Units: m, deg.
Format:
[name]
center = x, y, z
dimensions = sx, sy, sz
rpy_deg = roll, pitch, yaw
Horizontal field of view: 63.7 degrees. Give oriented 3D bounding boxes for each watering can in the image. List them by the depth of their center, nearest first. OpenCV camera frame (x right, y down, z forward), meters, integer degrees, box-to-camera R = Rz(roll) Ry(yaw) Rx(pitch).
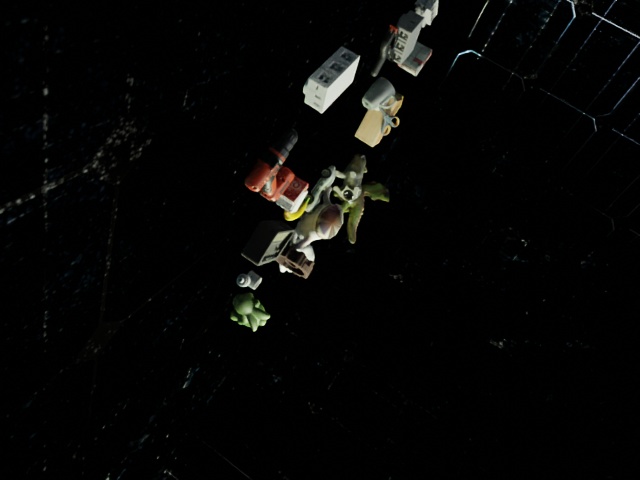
[watering can]
center = 0.006, -0.102, 2.022
dimensions = 0.223, 0.102, 0.354
rpy_deg = -4, -134, 52

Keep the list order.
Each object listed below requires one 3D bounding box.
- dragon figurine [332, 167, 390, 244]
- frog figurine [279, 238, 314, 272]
[dragon figurine]
center = 0.185, -0.180, 2.240
dimensions = 0.243, 0.419, 0.119
rpy_deg = -18, 149, 0
[frog figurine]
center = -0.102, 0.070, 2.166
dimensions = 0.161, 0.123, 0.136
rpy_deg = -26, 116, -56
